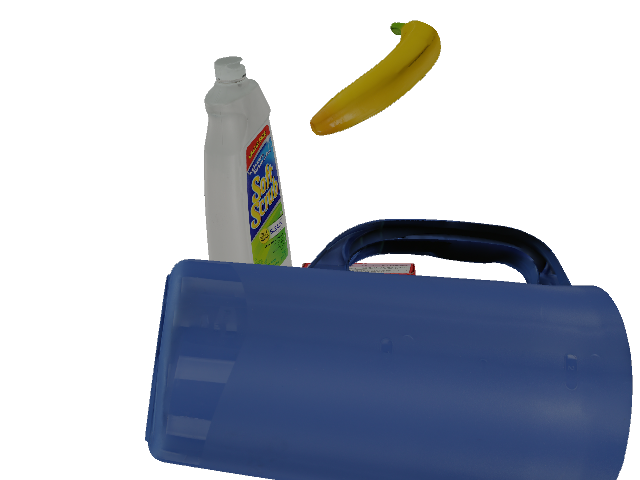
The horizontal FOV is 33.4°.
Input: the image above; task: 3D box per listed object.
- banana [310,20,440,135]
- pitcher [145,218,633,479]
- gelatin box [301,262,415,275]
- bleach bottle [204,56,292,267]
[{"bbox_3d":[0.061,-0.147,0.937,0.070,0.037,0.197,-16,24,39],"label":"banana"},{"bbox_3d":[0.033,0.067,0.584,0.242,0.145,0.149,8,15,-7],"label":"pitcher"},{"bbox_3d":[0.029,0.056,0.815,0.089,0.073,0.030,0,17,9],"label":"gelatin box"},{"bbox_3d":[-0.085,-0.064,1.117,0.068,0.251,0.102,9,29,30],"label":"bleach bottle"}]
